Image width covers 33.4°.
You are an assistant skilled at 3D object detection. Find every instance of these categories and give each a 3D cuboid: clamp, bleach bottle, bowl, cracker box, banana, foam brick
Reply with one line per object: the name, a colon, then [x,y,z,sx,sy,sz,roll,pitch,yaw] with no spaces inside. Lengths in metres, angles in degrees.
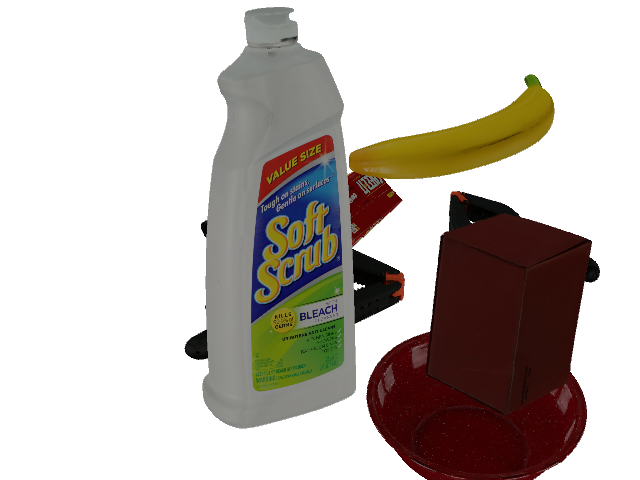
clamp: [0.194,0.005,1.069,0.120,0.039,0.171,-10,45,-22]
bleach bottle: [-0.031,-0.015,0.662,0.102,0.251,0.068,-12,21,-24]
bowl: [0.115,0.137,0.802,0.162,0.055,0.162,0,36,0]
cracker box: [-0.021,0.014,1.260,0.214,0.072,0.164,-43,-2,30]
banana: [0.119,-0.082,0.847,0.197,0.037,0.070,-23,28,-25]
clamp: [-0.027,0.051,1.014,0.210,0.164,0.036,5,-40,7]
foam brick: [0.088,0.033,0.509,0.052,0.078,0.051,-17,30,-41]
